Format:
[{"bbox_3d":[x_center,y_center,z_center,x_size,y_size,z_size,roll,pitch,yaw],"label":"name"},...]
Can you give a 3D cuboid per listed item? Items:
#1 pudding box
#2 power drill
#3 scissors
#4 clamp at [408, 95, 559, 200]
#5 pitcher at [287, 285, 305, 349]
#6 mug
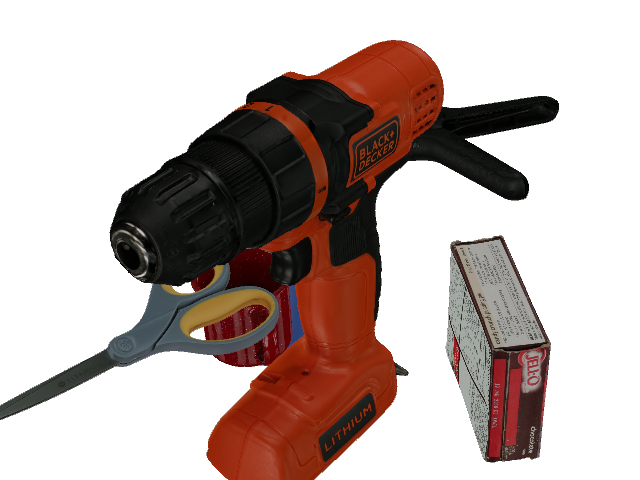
[{"bbox_3d":[0.107,0.065,0.655,0.039,0.090,0.113,-6,34,-6],"label":"pudding box"},{"bbox_3d":[-0.013,0.022,0.463,0.057,0.188,0.184,26,41,29],"label":"power drill"},{"bbox_3d":[-0.126,0.055,0.698,0.201,0.096,0.016,-13,-38,-20],"label":"scissors"},{"bbox_3d":[0.107,-0.100,0.956,0.210,0.036,0.164,14,36,23],"label":"clamp"},{"bbox_3d":[-0.038,0.014,1.179,0.144,0.243,0.149,-2,20,-18],"label":"pitcher"},{"bbox_3d":[-0.063,0.067,0.967,0.093,0.081,0.117,-17,38,-18],"label":"mug"}]
